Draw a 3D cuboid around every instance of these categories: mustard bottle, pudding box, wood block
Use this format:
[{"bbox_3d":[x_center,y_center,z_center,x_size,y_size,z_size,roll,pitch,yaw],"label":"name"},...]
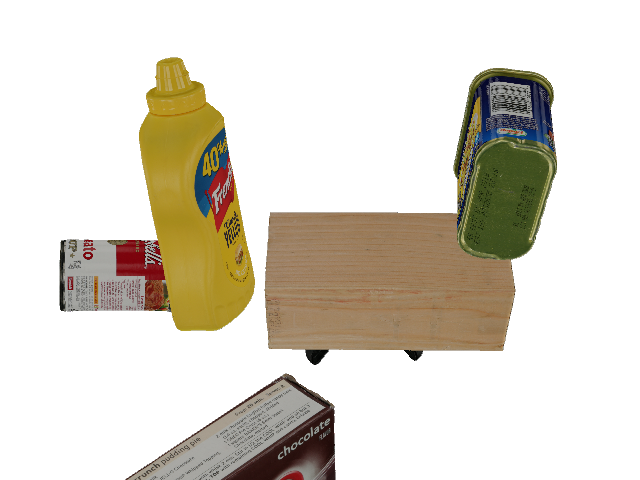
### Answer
[{"bbox_3d":[-0.092,-0.037,0.771,0.058,0.191,0.096,-1,25,16],"label":"mustard bottle"},{"bbox_3d":[-0.043,0.127,0.494,0.039,0.090,0.113,30,47,34],"label":"pudding box"},{"bbox_3d":[0.057,0.036,0.935,0.206,0.091,0.090,0,-42,1],"label":"wood block"}]

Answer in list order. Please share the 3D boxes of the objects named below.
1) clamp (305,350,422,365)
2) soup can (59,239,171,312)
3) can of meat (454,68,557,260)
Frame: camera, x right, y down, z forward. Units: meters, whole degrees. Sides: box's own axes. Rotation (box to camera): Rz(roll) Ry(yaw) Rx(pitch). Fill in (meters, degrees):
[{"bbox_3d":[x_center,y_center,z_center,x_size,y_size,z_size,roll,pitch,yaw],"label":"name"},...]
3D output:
[{"bbox_3d":[0.056,0.067,1.143,0.120,0.171,0.039,7,-41,7],"label":"clamp"},{"bbox_3d":[-0.189,0.033,0.991,0.102,0.068,0.068,1,0,-11],"label":"soup can"},{"bbox_3d":[0.123,-0.049,0.712,0.057,0.102,0.084,8,40,2],"label":"can of meat"}]
